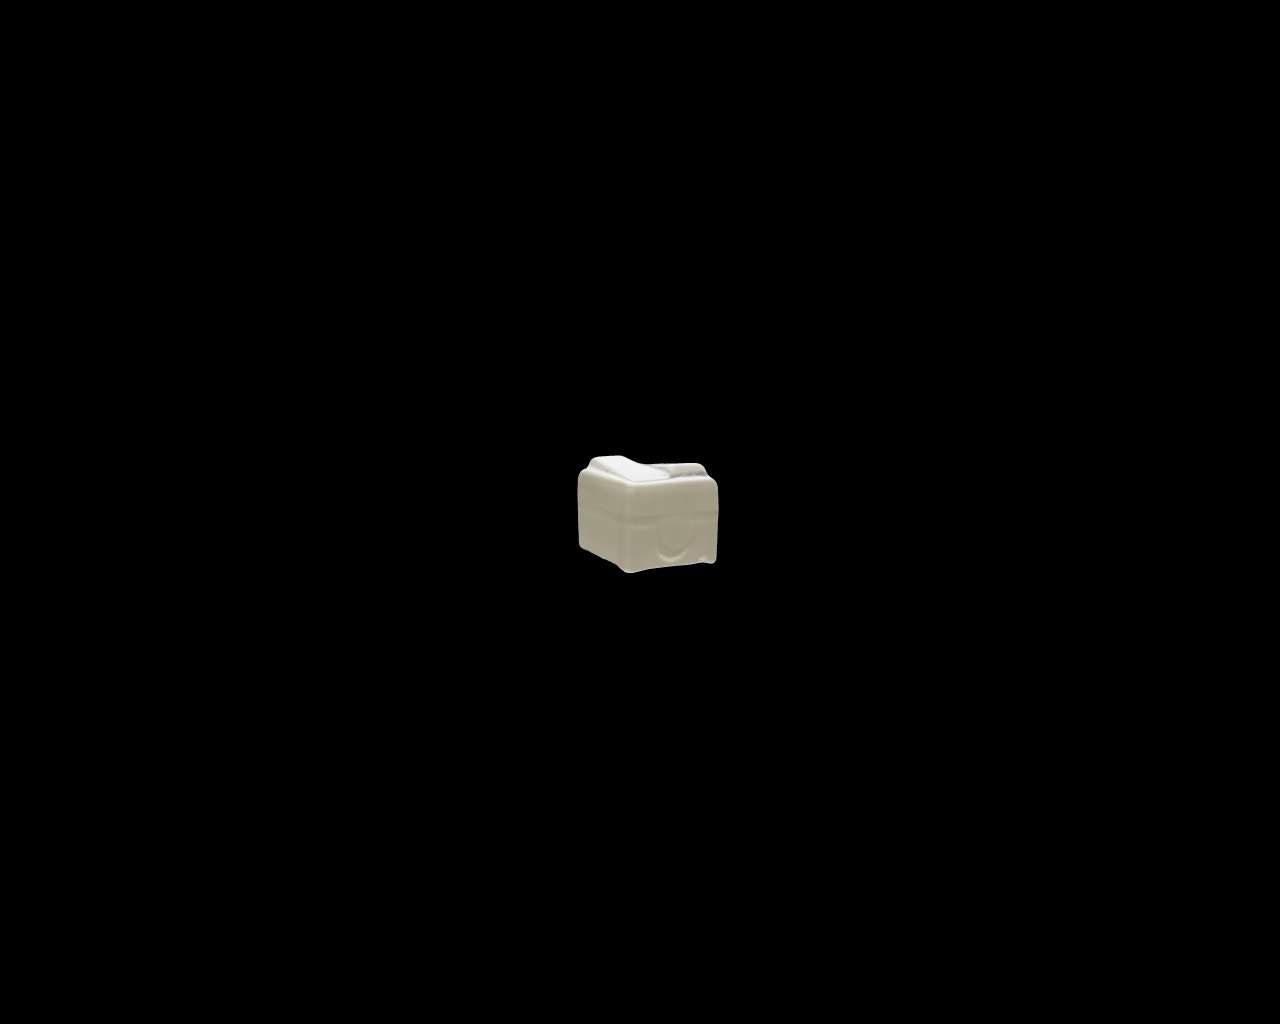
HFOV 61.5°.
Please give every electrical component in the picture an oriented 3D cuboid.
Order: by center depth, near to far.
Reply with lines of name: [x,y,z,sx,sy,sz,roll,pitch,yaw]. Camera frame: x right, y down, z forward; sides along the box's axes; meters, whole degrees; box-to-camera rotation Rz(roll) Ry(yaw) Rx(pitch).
electrical component: [0.001,-0.003,0.650,0.062,0.061,0.096,-4,10,-23]
